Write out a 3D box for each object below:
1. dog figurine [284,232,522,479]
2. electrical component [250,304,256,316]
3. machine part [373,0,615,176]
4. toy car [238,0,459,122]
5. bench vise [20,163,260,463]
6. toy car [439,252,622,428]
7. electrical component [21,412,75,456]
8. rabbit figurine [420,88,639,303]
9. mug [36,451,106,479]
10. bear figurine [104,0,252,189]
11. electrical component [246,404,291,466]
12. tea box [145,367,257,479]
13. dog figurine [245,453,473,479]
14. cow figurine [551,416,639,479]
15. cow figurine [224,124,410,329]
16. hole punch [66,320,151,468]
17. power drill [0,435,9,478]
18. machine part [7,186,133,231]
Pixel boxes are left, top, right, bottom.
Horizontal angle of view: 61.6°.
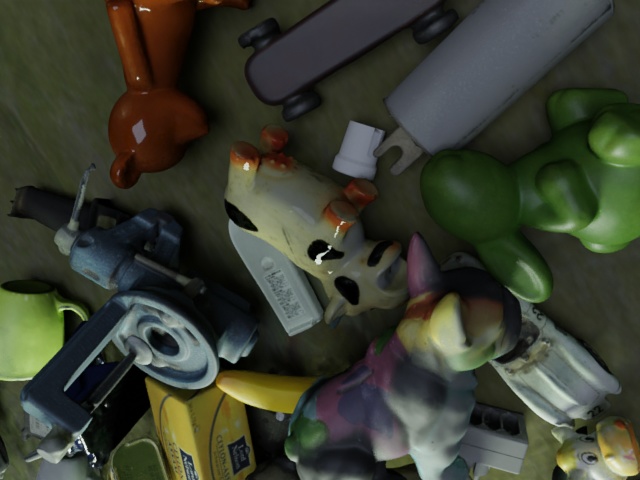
[{"bbox_3d":[0.061,0.106,0.435,0.192,0.109,0.219,-7,125,-7],"label":"dog figurine"},{"bbox_3d":[-0.116,0.088,0.589,0.094,0.021,0.063,-37,93,21],"label":"electrical component"},{"bbox_3d":[0.136,-0.144,0.429,0.079,0.079,0.243,46,112,-1],"label":"machine part"},{"bbox_3d":[0.023,-0.181,0.461,0.202,0.053,0.089,-27,105,22],"label":"toy car"},{"bbox_3d":[-0.178,0.076,0.482,0.223,0.241,0.129,39,133,-7],"label":"bench vise"},{"bbox_3d":[0.182,0.093,0.493,0.202,0.056,0.073,42,111,1],"label":"toy car"},{"bbox_3d":[-0.304,0.221,0.663,0.119,0.048,0.074,16,109,12],"label":"electrical component"},{"bbox_3d":[0.164,-0.038,0.433,0.170,0.121,0.158,-6,126,1],"label":"rabbit figurine"},{"bbox_3d":[-0.307,0.315,0.672,0.110,0.081,0.107,4,98,19],"label":"mug"},{"bbox_3d":[-0.130,-0.147,0.478,0.132,0.120,0.195,3,107,10],"label":"bear figurine"},{"bbox_3d":[-0.050,0.209,0.593,0.078,0.045,0.102,28,110,4],"label":"electrical component"},{"bbox_3d":[-0.125,0.224,0.585,0.098,0.068,0.169,5,107,49],"label":"tea box"},{"bbox_3d":[0.034,0.253,0.531,0.190,0.121,0.172,36,87,0],"label":"dog figurine"},{"bbox_3d":[0.245,0.217,0.485,0.098,0.068,0.167,-11,124,24],"label":"cow figurine"},{"bbox_3d":[-0.001,-0.001,0.487,0.195,0.085,0.127,33,135,6],"label":"cow figurine"},{"bbox_3d":[-0.245,0.164,0.583,0.092,0.116,0.142,25,137,11],"label":"hole punch"},{"bbox_3d":[-0.438,0.184,0.635,0.232,0.086,0.207,57,153,3],"label":"power drill"},{"bbox_3d":[-0.273,-0.021,0.593,0.139,0.039,0.084,18,117,7],"label":"machine part"}]
